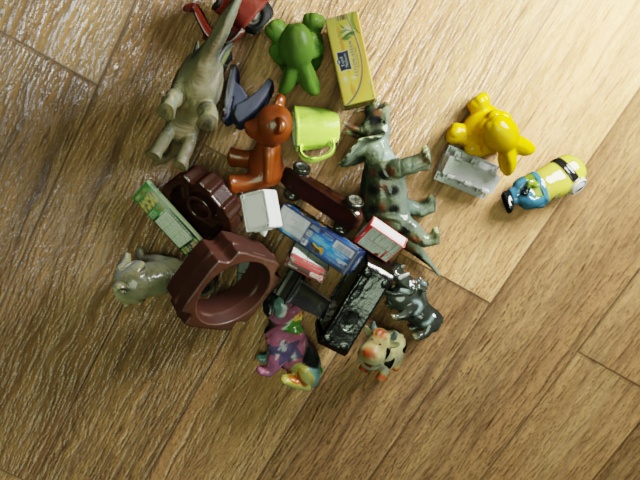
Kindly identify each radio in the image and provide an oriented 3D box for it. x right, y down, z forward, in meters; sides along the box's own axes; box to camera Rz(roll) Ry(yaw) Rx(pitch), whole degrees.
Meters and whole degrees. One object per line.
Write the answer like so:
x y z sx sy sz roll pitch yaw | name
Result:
0.073 0.133 1.190 0.073 0.131 0.229 27 103 -9 | radio

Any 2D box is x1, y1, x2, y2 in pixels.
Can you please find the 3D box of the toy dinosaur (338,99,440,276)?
0.150 -0.089 1.145 0.192 0.131 0.404 -5 109 14 | toy dinosaur

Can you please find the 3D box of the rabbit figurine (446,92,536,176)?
0.347 -0.205 1.080 0.122 0.173 0.162 -44 96 6 | rabbit figurine

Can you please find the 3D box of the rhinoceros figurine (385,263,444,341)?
0.208 0.139 1.221 0.112 0.073 0.190 -36 102 10 | rhinoceros figurine

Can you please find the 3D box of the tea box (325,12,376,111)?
0.061 -0.351 1.070 0.068 0.098 0.169 -12 98 4 | tea box

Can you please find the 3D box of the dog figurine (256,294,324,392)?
-0.056 0.214 1.227 0.191 0.108 0.219 22 101 -5 | dog figurine

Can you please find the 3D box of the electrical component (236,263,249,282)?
-0.160 0.057 1.227 0.063 0.021 0.094 10 105 -2 | electrical component

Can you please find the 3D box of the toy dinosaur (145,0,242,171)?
-0.233 -0.286 1.014 0.105 0.198 0.471 24 142 -23 | toy dinosaur

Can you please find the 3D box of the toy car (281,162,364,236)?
0.005 -0.092 1.143 0.202 0.053 0.089 34 133 15 | toy car

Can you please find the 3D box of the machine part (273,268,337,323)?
-0.028 0.119 1.144 0.139 0.039 0.084 34 85 18 | machine part

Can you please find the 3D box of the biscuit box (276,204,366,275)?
-0.002 -0.003 1.152 0.203 0.063 0.059 34 102 16 | biscuit box

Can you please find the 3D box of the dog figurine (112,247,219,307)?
-0.330 0.090 1.165 0.191 0.172 0.121 7 116 6 | dog figurine

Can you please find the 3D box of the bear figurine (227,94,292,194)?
-0.124 -0.191 1.079 0.132 0.120 0.195 -2 146 -8 | bear figurine

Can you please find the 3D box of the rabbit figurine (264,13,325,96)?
-0.051 -0.361 1.040 0.121 0.170 0.159 0 104 1 | rabbit figurine

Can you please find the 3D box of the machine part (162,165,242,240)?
-0.246 -0.074 1.133 0.180 0.056 0.179 21 137 21 | machine part

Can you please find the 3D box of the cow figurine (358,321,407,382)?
0.141 0.241 1.192 0.086 0.195 0.127 22 99 25 | cow figurine

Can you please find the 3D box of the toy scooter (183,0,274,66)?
-0.191 -0.441 1.066 0.184 0.075 0.135 -39 109 18 | toy scooter

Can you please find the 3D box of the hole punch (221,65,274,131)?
-0.147 -0.279 1.088 0.092 0.142 0.115 14 93 -8 | hole punch

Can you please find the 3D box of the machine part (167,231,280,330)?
-0.199 0.087 1.126 0.087 0.201 0.201 45 105 34 | machine part

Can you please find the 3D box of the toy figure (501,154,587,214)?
0.479 -0.118 1.149 0.180 0.082 0.089 -19 106 7 | toy figure
